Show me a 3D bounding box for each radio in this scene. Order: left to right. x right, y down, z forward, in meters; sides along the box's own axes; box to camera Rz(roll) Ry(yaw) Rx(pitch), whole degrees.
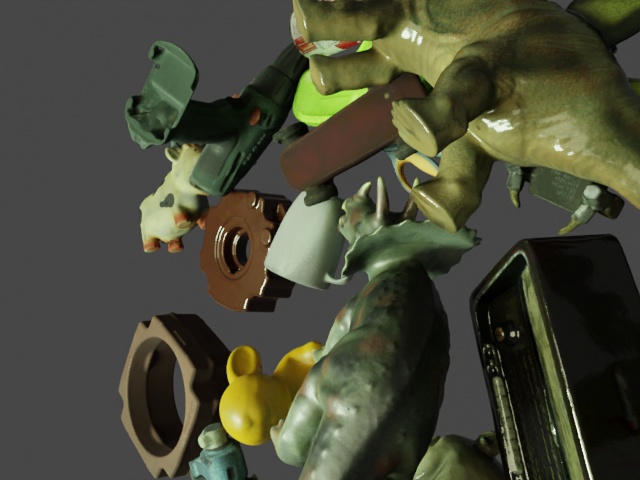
[{"bbox_3d":[0.175,0.122,0.375,0.131,0.073,0.229,102,165,-67],"label":"radio"}]

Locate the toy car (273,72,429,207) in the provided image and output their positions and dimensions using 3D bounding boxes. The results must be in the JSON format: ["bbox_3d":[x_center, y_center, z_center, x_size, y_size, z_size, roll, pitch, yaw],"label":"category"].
[{"bbox_3d":[0.030,-0.100,0.523,0.202,0.053,0.089,-25,90,47],"label":"toy car"}]

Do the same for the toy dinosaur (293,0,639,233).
[{"bbox_3d":[0.134,-0.106,0.358,0.198,0.105,0.472,-35,66,-6],"label":"toy dinosaur"}]

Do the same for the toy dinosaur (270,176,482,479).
[{"bbox_3d":[0.047,0.098,0.425,0.405,0.131,0.192,-71,-1,-54],"label":"toy dinosaur"}]

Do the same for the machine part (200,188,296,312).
[{"bbox_3d":[-0.099,0.013,0.728,0.179,0.056,0.179,-4,85,46],"label":"machine part"}]

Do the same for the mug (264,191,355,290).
[{"bbox_3d":[-0.001,-0.002,0.618,0.110,0.080,0.107,22,95,38],"label":"mug"}]

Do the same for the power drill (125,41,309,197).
[{"bbox_3d":[-0.115,-0.164,0.638,0.086,0.207,0.232,38,106,18],"label":"power drill"}]

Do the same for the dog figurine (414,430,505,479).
[{"bbox_3d":[0.094,0.239,0.403,0.121,0.190,0.172,21,92,10],"label":"dog figurine"}]

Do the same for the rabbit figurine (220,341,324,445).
[{"bbox_3d":[-0.038,0.162,0.575,0.163,0.173,0.121,10,98,40],"label":"rabbit figurine"}]

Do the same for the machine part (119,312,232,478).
[{"bbox_3d":[-0.211,0.226,0.802,0.201,0.087,0.201,36,110,40],"label":"machine part"}]

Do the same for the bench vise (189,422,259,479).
[{"bbox_3d":[-0.073,0.328,0.619,0.241,0.129,0.223,-2,93,62],"label":"bench vise"}]

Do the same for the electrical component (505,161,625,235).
[{"bbox_3d":[0.201,-0.050,0.434,0.102,0.045,0.078,50,127,48],"label":"electrical component"}]

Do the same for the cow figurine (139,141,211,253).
[{"bbox_3d":[-0.215,-0.072,0.834,0.195,0.085,0.127,-34,70,39],"label":"cow figurine"}]
